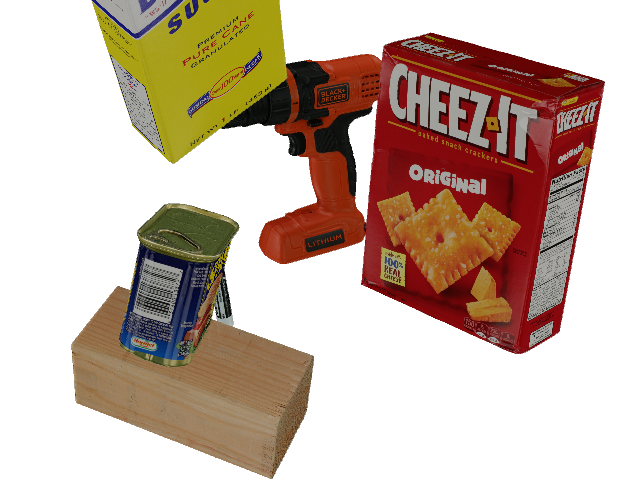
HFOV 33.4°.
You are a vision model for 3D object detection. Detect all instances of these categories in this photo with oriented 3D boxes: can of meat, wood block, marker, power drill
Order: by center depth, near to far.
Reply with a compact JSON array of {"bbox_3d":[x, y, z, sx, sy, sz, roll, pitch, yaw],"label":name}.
[{"bbox_3d":[-0.099,0.030,0.741,0.057,0.084,0.102,16,16,1],"label":"can of meat"},{"bbox_3d":[-0.022,-0.075,0.997,0.184,0.188,0.057,-14,32,-24],"label":"power drill"},{"bbox_3d":[-0.120,0.132,1.008,0.206,0.090,0.090,19,44,12],"label":"wood block"},{"bbox_3d":[-0.116,0.046,1.212,0.020,0.121,0.020,-5,30,3],"label":"marker"}]

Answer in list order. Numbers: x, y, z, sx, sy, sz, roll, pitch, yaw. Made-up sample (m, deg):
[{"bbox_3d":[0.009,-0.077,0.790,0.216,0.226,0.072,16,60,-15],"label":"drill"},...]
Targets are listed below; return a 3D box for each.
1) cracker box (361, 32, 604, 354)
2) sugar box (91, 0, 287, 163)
[{"bbox_3d":[0.119,-0.038,0.842,0.164,0.214,0.071,25,33,36],"label":"cracker box"},{"bbox_3d":[-0.067,-0.124,0.555,0.093,0.048,0.176,-40,-21,-17],"label":"sugar box"}]
